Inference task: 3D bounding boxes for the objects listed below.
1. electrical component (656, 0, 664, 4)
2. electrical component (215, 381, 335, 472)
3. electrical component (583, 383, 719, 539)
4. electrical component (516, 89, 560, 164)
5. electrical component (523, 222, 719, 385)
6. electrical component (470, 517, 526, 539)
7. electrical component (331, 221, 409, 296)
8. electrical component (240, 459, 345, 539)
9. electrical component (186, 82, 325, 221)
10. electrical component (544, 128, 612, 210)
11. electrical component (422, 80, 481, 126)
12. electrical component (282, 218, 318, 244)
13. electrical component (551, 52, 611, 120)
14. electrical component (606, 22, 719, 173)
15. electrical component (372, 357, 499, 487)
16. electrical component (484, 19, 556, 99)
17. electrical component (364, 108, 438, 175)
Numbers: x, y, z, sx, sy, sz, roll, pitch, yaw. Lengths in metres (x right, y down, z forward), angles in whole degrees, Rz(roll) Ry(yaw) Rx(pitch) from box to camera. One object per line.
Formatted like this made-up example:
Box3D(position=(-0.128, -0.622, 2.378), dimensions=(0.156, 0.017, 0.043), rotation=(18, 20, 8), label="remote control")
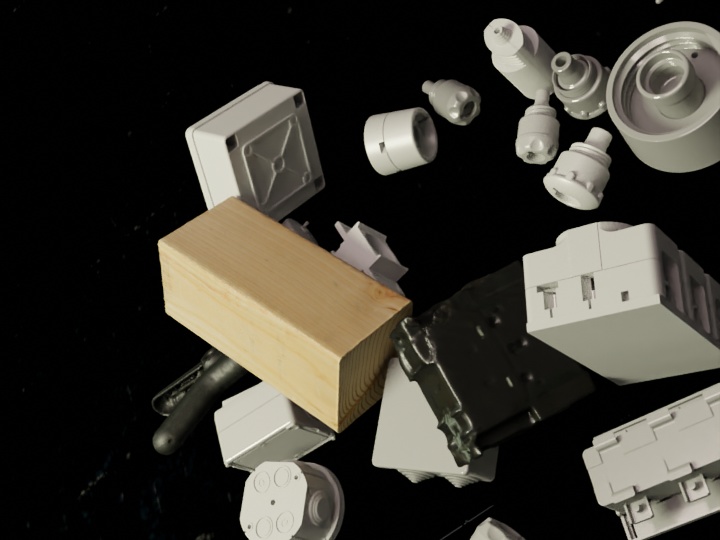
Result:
Box3D(position=(0.257, -0.240, 0.838), dimensions=(0.077, 0.066, 0.047), rotation=(-43, 51, 15), label="electrical component")
Box3D(position=(-0.081, 0.136, 0.939), dimensions=(0.096, 0.062, 0.061), rotation=(-34, 54, 22), label="electrical component")
Box3D(position=(0.217, 0.122, 0.715), dimensions=(0.121, 0.063, 0.078), rotation=(-30, 56, 25), label="electrical component")
Box3D(position=(0.149, -0.121, 0.891), dimensions=(0.035, 0.035, 0.061), rotation=(-5, 66, 36), label="electrical component")
Box3D(position=(0.184, 0.024, 0.725), dimensions=(0.089, 0.150, 0.061), rotation=(-16, 63, 32), label="electrical component")
Box3D(position=(0.093, 0.216, 0.783), dimensions=(0.043, 0.043, 0.062), rotation=(35, 95, 41), label="electrical component")
Box3D(position=(0.000, 0.000, 0.950), dimensions=(0.064, 0.042, 0.081), rotation=(-46, 50, 17), label="electrical component")
Box3D(position=(-0.057, 0.199, 0.901), dimensions=(0.080, 0.051, 0.080), rotation=(-16, 62, 32), label="electrical component")
Box3D(position=(-0.094, -0.102, 0.996), dimensions=(0.056, 0.108, 0.109), rotation=(17, 43, 38), label="electrical component")
Box3D(position=(0.177, -0.082, 0.847), dimensions=(0.048, 0.048, 0.062), rotation=(21, 78, 41), label="electrical component")
Box3D(position=(0.078, -0.154, 0.960), dimensions=(0.061, 0.035, 0.035), rotation=(38, 96, 43), label="electrical component")
Box3D(position=(-0.074, -0.013, 1.013), dimensions=(0.078, 0.040, 0.040), rotation=(-47, 50, 12), label="electrical component")
Box3D(position=(0.175, -0.153, 0.866), dimensions=(0.048, 0.062, 0.048), rotation=(-16, 62, 32), label="electrical component")
Box3D(position=(0.239, -0.135, 0.810), dimensions=(0.108, 0.060, 0.108), rotation=(-16, 62, 32), label="electrical component")
Box3D(position=(0.065, 0.118, 0.844), dimensions=(0.100, 0.048, 0.099), rotation=(-2, 70, 37), label="electrical component")
Box3D(position=(0.134, -0.180, 0.897), dimensions=(0.043, 0.081, 0.043), rotation=(-16, 62, 32), label="electrical component")
Box3D(position=(0.038, -0.116, 0.963), dimensions=(0.047, 0.055, 0.055), rotation=(-9, 66, 31), label="electrical component")
